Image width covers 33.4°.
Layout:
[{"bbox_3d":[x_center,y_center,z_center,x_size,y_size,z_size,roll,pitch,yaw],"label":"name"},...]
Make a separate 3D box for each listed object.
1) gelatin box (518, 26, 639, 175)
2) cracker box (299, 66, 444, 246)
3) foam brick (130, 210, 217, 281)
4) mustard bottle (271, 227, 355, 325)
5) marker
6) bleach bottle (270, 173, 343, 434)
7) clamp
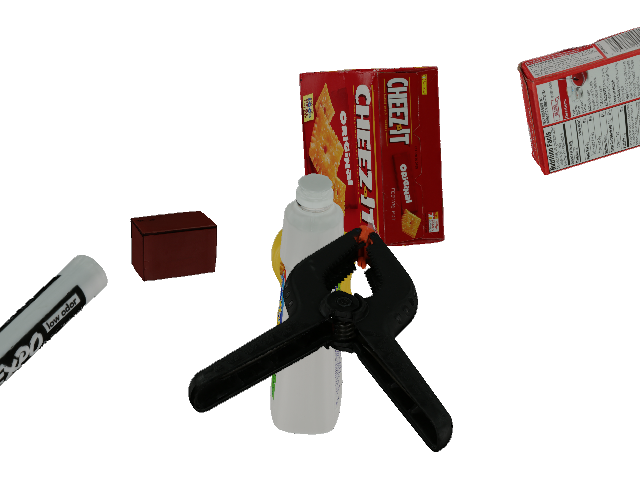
[{"bbox_3d":[0.177,-0.090,0.687,0.089,0.073,0.030,-17,37,3],"label":"gelatin box"},{"bbox_3d":[0.046,-0.090,1.070,0.072,0.164,0.214,-7,10,-18],"label":"cracker box"},{"bbox_3d":[-0.150,0.004,1.085,0.078,0.051,0.053,-7,21,-22],"label":"foam brick"},{"bbox_3d":[-0.007,0.031,1.220,0.096,0.192,0.058,-5,23,-3],"label":"mustard bottle"},{"bbox_3d":[-0.133,0.049,0.441,0.020,0.020,0.121,0,36,39],"label":"marker"},{"bbox_3d":[-0.009,0.051,0.945,0.068,0.251,0.102,3,35,0],"label":"bleach bottle"},{"bbox_3d":[0.024,0.060,0.723,0.165,0.036,0.209,13,36,13],"label":"clamp"}]
